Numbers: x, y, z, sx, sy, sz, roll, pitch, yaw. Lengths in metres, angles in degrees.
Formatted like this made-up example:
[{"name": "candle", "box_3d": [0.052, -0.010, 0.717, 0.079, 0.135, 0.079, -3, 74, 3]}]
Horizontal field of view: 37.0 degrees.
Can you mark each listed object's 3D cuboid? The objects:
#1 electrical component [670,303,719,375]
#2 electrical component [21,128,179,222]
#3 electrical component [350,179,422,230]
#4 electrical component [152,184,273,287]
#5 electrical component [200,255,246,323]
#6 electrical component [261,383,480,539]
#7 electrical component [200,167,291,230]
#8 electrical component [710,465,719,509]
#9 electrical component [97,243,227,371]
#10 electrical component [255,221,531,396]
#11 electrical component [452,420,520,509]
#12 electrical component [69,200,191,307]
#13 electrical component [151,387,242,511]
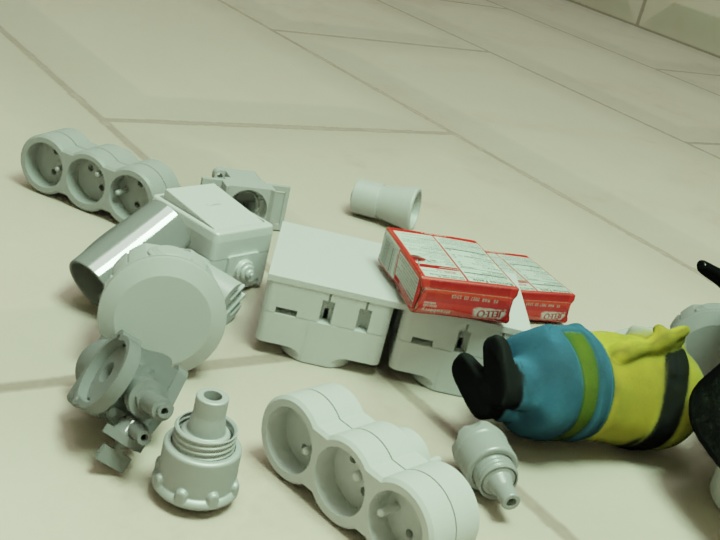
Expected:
[{"name": "electrical component", "box_3d": [0.277, 0.065, 0.840, 0.080, 0.080, 0.051, 19, 17, 11]}, {"name": "electrical component", "box_3d": [-0.215, -0.084, 0.931, 0.138, 0.052, 0.074, 21, 23, 17]}, {"name": "electrical component", "box_3d": [0.023, -0.066, 1.051, 0.065, 0.044, 0.044, 14, 22, 13]}, {"name": "electrical component", "box_3d": [-0.114, -0.024, 0.838, 0.096, 0.061, 0.062, 30, 27, 34]}, {"name": "electrical component", "box_3d": [-0.111, 0.015, 0.779, 0.046, 0.040, 0.040, 27, 25, 17]}, {"name": "electrical component", "box_3d": [0.014, 0.111, 0.607, 0.074, 0.052, 0.138, -9, 32, -44]}, {"name": "electrical component", "box_3d": [-0.108, -0.063, 0.963, 0.081, 0.042, 0.064, 5, 20, -23]}, {"name": "electrical component", "box_3d": [0.282, 0.144, 0.705, 0.099, 0.064, 0.099, 0, 29, 0]}, {"name": "electrical component", "box_3d": [-0.128, 0.024, 0.695, 0.080, 0.080, 0.051, 8, 17, -15]}, {"name": "electrical component", "box_3d": [0.023, 0.030, 0.794, 0.186, 0.060, 0.105, 13, 22, -4]}, {"name": "electrical component", "box_3d": [0.080, 0.120, 0.648, 0.035, 0.035, 0.061, 6, 26, -20]}, {"name": "electrical component", "box_3d": [-0.173, -0.009, 0.777, 0.077, 0.043, 0.079, -43, 18, -32]}, {"name": "electrical component", "box_3d": [-0.084, 0.094, 0.575, 0.048, 0.062, 0.048, 12, 22, -5]}]
